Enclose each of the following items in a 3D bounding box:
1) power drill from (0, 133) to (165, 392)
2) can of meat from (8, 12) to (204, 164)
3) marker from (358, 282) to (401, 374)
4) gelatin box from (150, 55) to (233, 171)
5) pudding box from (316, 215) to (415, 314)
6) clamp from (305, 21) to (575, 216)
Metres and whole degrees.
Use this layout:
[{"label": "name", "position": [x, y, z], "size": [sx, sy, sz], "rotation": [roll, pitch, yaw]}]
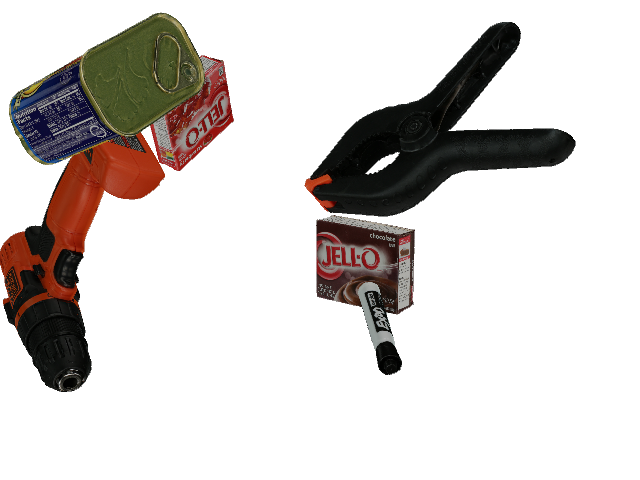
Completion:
[{"label": "power drill", "position": [-0.193, 0.002, 0.848], "size": [0.057, 0.188, 0.185], "rotation": [16, 25, -38]}, {"label": "can of meat", "position": [-0.139, -0.096, 0.687], "size": [0.084, 0.057, 0.102], "rotation": [-16, 20, 38]}, {"label": "marker", "position": [0.048, 0.071, 0.873], "size": [0.020, 0.020, 0.121], "rotation": [0, 27, -7]}, {"label": "gelatin box", "position": [-0.122, -0.121, 1.012], "size": [0.030, 0.073, 0.089], "rotation": [24, 52, 27]}, {"label": "pudding box", "position": [0.048, 0.025, 1.170], "size": [0.114, 0.090, 0.039], "rotation": [10, 19, 34]}, {"label": "clamp", "position": [0.074, -0.058, 0.672], "size": [0.171, 0.120, 0.039], "rotation": [-35, -49, 10]}]
